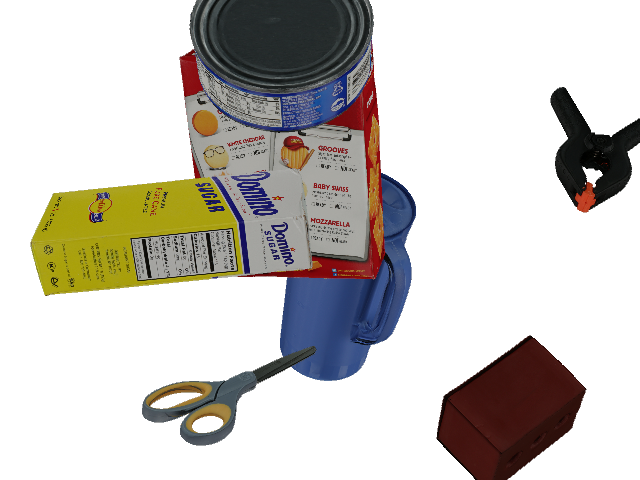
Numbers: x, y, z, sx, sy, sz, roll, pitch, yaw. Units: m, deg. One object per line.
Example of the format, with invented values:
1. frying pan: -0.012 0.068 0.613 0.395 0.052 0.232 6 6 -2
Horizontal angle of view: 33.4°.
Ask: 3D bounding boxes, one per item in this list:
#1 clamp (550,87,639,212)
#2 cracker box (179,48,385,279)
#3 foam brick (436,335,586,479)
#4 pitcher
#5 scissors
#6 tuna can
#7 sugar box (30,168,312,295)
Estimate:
1. clamp: 0.286 -0.102 1.142 0.120 0.039 0.171 18 47 19
2. cracker box: -0.030 -0.074 0.977 0.164 0.214 0.072 1 23 13
3. foam brick: 0.119 0.109 0.673 0.078 0.053 0.051 -31 56 -24
4. pitcher: 0.027 0.051 1.223 0.145 0.243 0.149 14 38 4
5. scissors: -0.069 0.148 1.020 0.201 0.016 0.096 -11 32 -28
6. tuna can: -0.018 -0.093 0.508 0.086 0.086 0.034 0 -33 1
7. sugar box: -0.096 -0.008 0.716 0.176 0.048 0.093 -9 24 -1
